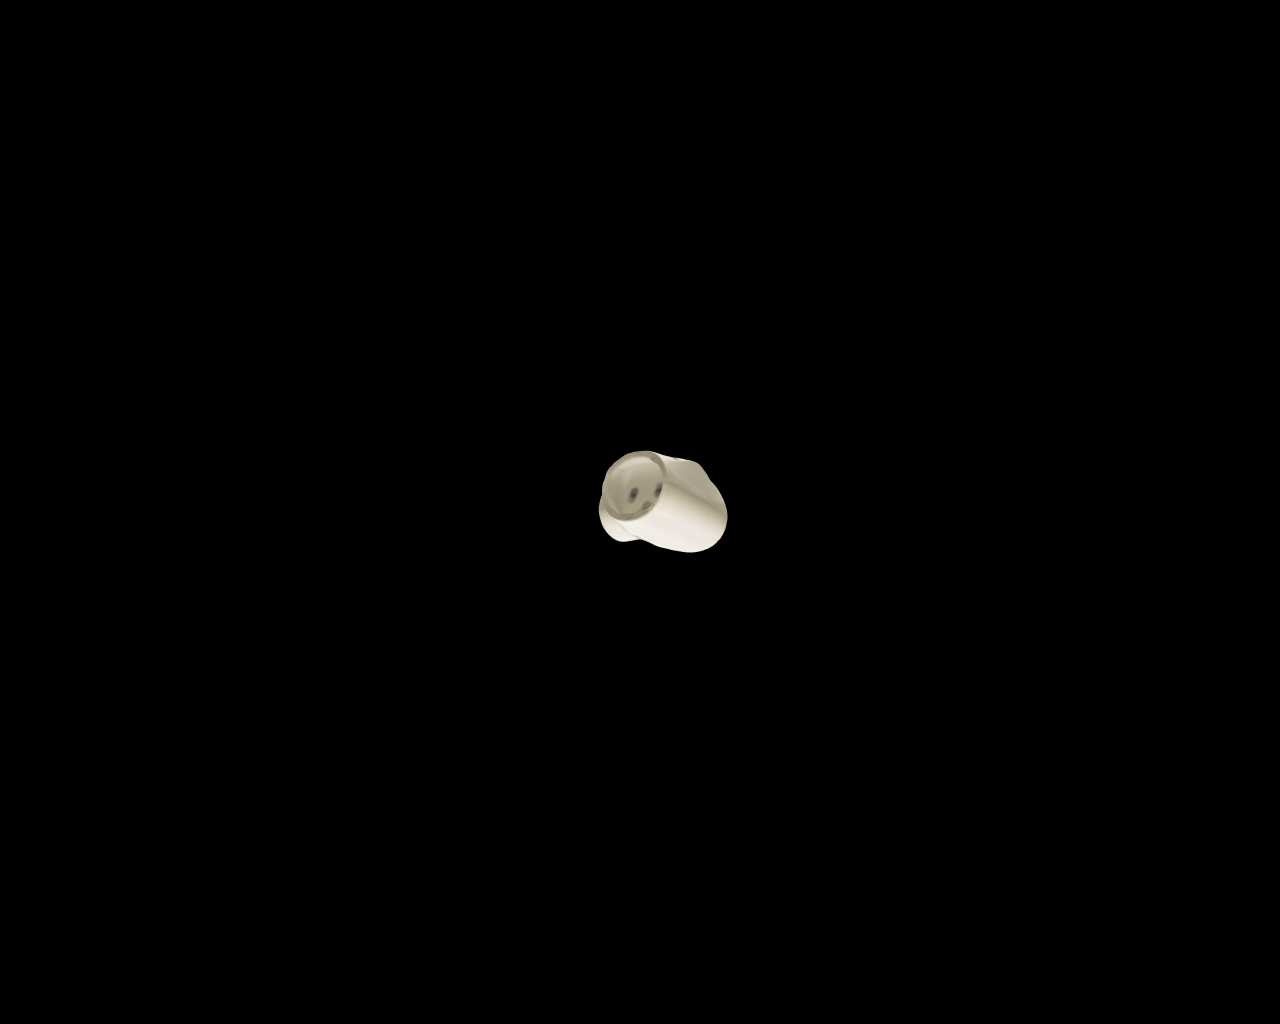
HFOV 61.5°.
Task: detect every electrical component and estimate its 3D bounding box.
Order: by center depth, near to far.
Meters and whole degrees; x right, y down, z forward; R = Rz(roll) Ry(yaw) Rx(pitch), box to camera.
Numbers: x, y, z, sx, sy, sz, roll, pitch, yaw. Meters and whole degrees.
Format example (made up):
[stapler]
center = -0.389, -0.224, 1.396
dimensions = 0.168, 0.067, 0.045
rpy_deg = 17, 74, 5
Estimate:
[electrical component]
center = 0.001, -0.003, 0.650
dimensions = 0.079, 0.043, 0.077
rpy_deg = -11, -21, 30
